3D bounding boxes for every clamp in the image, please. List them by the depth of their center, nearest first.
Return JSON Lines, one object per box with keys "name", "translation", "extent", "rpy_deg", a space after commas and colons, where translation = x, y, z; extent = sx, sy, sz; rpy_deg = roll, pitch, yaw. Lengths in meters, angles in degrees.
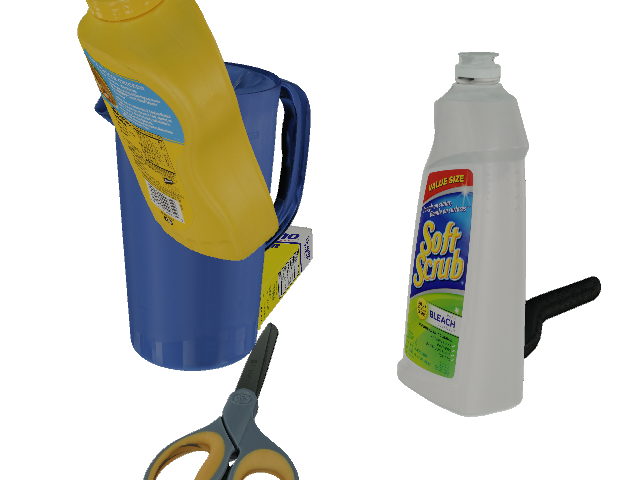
{"name": "clamp", "translation": [0.183, 0.064, 1.058], "extent": [0.120, 0.039, 0.171], "rpy_deg": [28, 50, 37]}

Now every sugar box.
{"name": "sugar box", "translation": [-0.078, 0.033, 1.139], "extent": [0.093, 0.048, 0.176], "rpy_deg": [6, 29, 16]}

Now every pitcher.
{"name": "pitcher", "translation": [-0.093, -0.023, 0.878], "extent": [0.149, 0.243, 0.145], "rpy_deg": [6, 21, 7]}

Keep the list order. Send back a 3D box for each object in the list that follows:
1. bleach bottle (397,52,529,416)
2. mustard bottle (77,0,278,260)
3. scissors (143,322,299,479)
{"name": "bleach bottle", "translation": [0.104, -0.008, 0.764], "extent": [0.068, 0.251, 0.103], "rpy_deg": [-8, 17, -27]}
{"name": "mustard bottle", "translation": [-0.082, -0.078, 0.571], "extent": [0.058, 0.191, 0.096], "rpy_deg": [-39, 50, -21]}
{"name": "scissors", "translation": [-0.034, 0.111, 0.650], "extent": [0.096, 0.016, 0.201], "rpy_deg": [15, 31, 20]}
